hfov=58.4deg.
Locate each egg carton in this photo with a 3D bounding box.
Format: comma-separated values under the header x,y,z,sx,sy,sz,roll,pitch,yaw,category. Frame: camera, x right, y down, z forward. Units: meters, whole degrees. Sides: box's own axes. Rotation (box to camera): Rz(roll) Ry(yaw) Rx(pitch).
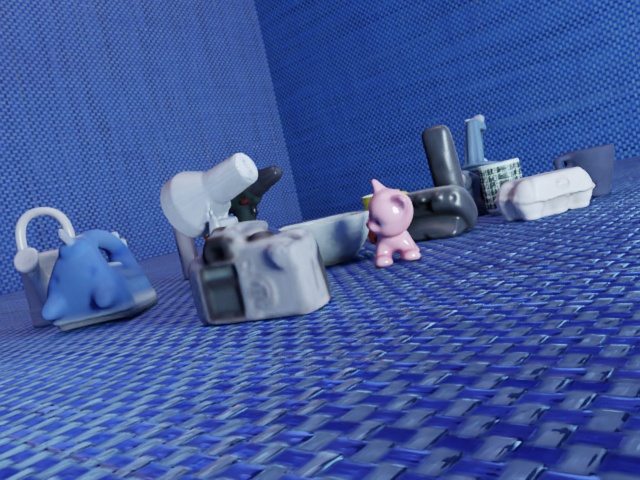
x,y,z,sx,sy,sz,roll,pitch,yaw,category
0.378,-0.077,0.968,0.150,0.069,0.107,-14,4,-18,egg carton

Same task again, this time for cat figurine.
x,y,z,sx,sy,sz,roll,pitch,yaw,category
0.096,-0.028,0.783,0.067,0.118,0.128,-12,4,6,cat figurine

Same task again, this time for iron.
x,y,z,sx,sy,sz,roll,pitch,yaw,category
-0.324,0.046,0.871,0.118,0.141,0.258,-12,4,2,iron

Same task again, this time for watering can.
x,y,z,sx,sy,sz,roll,pitch,yaw,category
-0.447,0.040,0.955,0.101,0.194,0.172,-14,4,-25,watering can

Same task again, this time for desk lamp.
x,y,z,sx,sy,sz,roll,pitch,yaw,category
-0.165,-0.035,1.007,0.202,0.213,0.118,-10,5,30,desk lamp

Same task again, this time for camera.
x,y,z,sx,sy,sz,roll,pitch,yaw,category
-0.052,0.024,0.625,0.142,0.101,0.137,-10,4,29,camera

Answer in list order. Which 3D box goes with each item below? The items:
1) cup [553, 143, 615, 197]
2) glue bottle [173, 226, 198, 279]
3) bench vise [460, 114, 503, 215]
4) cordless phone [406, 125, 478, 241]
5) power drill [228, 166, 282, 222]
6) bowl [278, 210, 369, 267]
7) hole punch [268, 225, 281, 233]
x,y,z,sx,sy,sz,roll,pitch,yaw,category
0.499,-0.124,1.077,0.118,0.095,0.091,-13,4,-11,cup
-0.295,-0.002,1.239,0.037,0.173,0.078,-14,4,-22,glue bottle
0.356,-0.170,1.269,0.121,0.220,0.208,-10,4,25,bench vise
0.182,-0.095,0.984,0.147,0.185,0.094,-10,5,30,cordless phone
-0.166,-0.059,1.399,0.228,0.208,0.076,-10,5,31,power drill
0.009,0.003,0.931,0.167,0.075,0.167,-12,4,1,bowl
-0.081,0.023,0.802,0.109,0.091,0.100,-15,5,-34,hole punch
